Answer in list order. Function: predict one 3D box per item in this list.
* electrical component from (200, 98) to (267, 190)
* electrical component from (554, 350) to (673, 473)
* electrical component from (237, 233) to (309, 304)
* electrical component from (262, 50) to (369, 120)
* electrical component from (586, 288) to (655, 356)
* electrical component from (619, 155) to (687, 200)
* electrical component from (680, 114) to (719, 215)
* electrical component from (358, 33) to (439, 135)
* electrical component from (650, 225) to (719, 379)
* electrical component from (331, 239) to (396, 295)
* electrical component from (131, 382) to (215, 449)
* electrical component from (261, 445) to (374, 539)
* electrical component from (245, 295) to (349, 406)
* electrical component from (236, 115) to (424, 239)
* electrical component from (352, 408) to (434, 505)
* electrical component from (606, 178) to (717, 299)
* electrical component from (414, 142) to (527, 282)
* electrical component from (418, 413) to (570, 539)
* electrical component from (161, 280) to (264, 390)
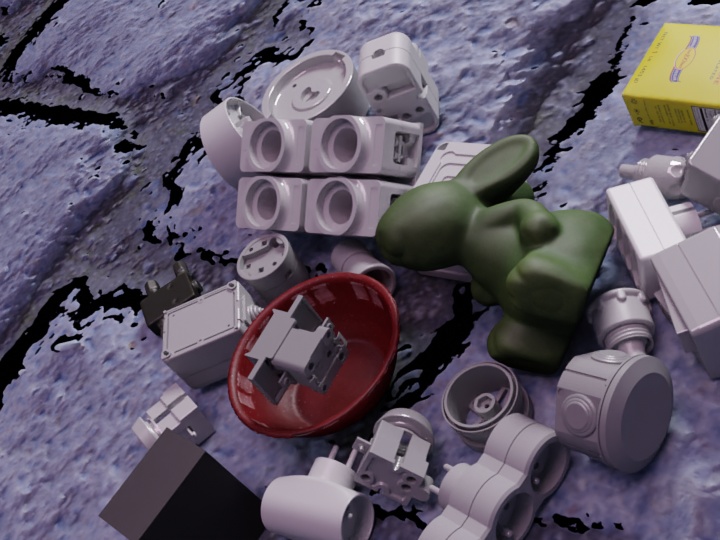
[{"bbox_3d":[-0.118,-0.132,1.121,0.064,0.099,0.099,-26,43,21],"label":"electrical component"},{"bbox_3d":[0.174,0.094,0.734,0.051,0.080,0.080,12,61,47],"label":"electrical component"},{"bbox_3d":[-0.080,0.001,1.011,0.055,0.047,0.055,-18,45,19],"label":"electrical component"},{"bbox_3d":[-0.042,-0.171,1.129,0.108,0.060,0.108,-19,45,20],"label":"electrical component"},{"bbox_3d":[0.195,0.048,0.788,0.048,0.048,0.062,-22,51,17],"label":"electrical component"},{"bbox_3d":[0.240,-0.077,0.876,0.061,0.035,0.035,15,62,44],"label":"electrical component"},{"bbox_3d":[0.299,-0.078,0.802,0.100,0.048,0.099,33,72,17],"label":"electrical component"},{"bbox_3d":[0.039,-0.182,1.058,0.054,0.095,0.059,-16,46,21],"label":"electrical component"},{"bbox_3d":[0.248,0.029,0.755,0.061,0.061,0.096,-26,43,12],"label":"electrical component"},{"bbox_3d":[0.000,0.000,0.964,0.044,0.044,0.065,-37,37,0],"label":"electrical component"},{"bbox_3d":[-0.167,0.138,0.950,0.055,0.048,0.066,-39,41,-14],"label":"electrical component"},{"bbox_3d":[-0.025,0.171,0.825,0.077,0.044,0.079,4,55,36],"label":"electrical component"},{"bbox_3d":[-0.048,0.066,0.851,0.064,0.042,0.081,12,62,38],"label":"electrical component"},{"bbox_3d":[-0.036,-0.086,1.000,0.186,0.060,0.105,5,91,43],"label":"electrical component"},{"bbox_3d":[0.029,0.137,0.810,0.066,0.048,0.055,26,40,1],"label":"electrical component"},{"bbox_3d":[0.239,-0.030,0.825,0.076,0.047,0.083,-15,44,3],"label":"electrical component"},{"bbox_3d":[0.088,-0.050,0.937,0.078,0.057,0.113,10,59,39],"label":"electrical component"},{"bbox_3d":[0.081,0.160,0.758,0.074,0.052,0.138,22,67,44],"label":"electrical component"},{"bbox_3d":[-0.124,0.059,0.978,0.096,0.061,0.061,-23,43,15],"label":"electrical component"}]
